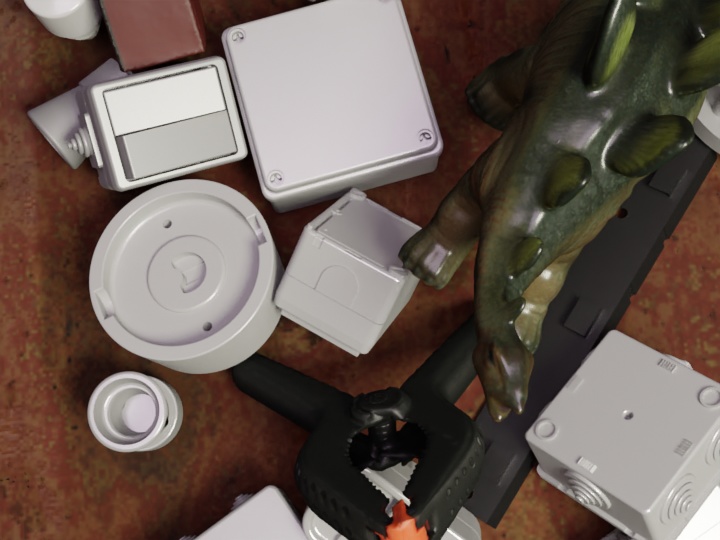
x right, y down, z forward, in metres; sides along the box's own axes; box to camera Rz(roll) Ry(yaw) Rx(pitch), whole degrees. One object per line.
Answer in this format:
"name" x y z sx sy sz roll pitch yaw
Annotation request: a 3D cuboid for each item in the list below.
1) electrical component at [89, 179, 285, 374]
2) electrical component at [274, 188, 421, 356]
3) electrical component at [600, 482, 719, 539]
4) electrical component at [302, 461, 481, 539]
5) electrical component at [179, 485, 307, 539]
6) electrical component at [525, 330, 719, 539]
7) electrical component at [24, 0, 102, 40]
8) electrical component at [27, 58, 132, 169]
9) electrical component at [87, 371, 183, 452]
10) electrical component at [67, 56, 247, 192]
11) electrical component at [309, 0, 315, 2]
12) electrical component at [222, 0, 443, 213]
"electrical component" -0.095 0.009 0.627 0.108 0.060 0.108 -4 69 10
"electrical component" 0.000 0.000 0.620 0.062 0.096 0.061 29 115 8
"electrical component" 0.183 0.171 0.603 0.083 0.047 0.075 -34 84 -4
"electrical component" 0.019 0.142 0.599 0.095 0.059 0.053 37 100 -1
"electrical component" -0.057 0.181 0.607 0.100 0.048 0.099 -36 81 -4
"electrical component" 0.151 0.091 0.591 0.100 0.048 0.099 30 71 40
"electrical component" -0.175 -0.160 0.651 0.040 0.078 0.040 0 81 2
"electrical component" -0.165 -0.099 0.661 0.065 0.044 0.044 -41 82 -10
"electrical component" -0.129 0.083 0.622 0.045 0.055 0.045 0 81 2
"electrical component" -0.121 -0.084 0.625 0.096 0.061 0.061 -18 103 -21
"electrical component" -0.064 -0.203 0.648 0.074 0.052 0.138 -38 53 -5
"electrical component" -0.016 -0.102 0.648 0.109 0.056 0.108 -15 81 -1
